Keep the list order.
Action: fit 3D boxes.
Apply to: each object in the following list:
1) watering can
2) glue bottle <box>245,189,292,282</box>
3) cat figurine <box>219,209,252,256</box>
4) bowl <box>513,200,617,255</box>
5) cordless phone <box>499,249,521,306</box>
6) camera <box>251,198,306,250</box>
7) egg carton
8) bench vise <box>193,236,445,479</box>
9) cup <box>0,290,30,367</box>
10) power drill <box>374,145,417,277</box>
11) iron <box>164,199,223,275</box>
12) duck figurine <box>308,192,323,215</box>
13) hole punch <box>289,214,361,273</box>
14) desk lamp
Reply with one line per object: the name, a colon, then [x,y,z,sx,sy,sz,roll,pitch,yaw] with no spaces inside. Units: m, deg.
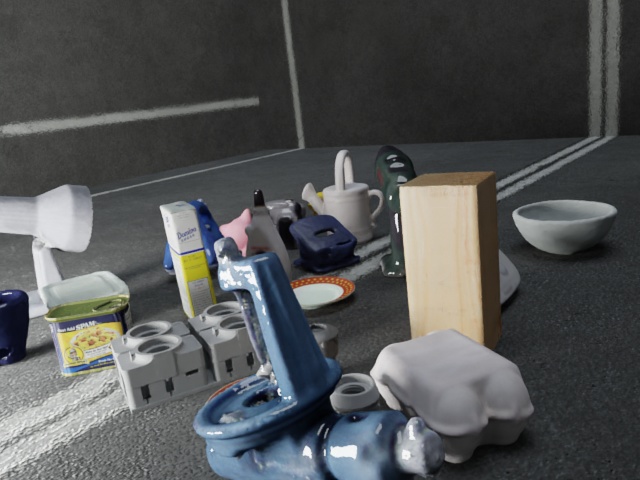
watering can: [0.048,-0.093,1.220,0.173,0.194,0.101,-7,15,-1]
glue bottle: [-0.095,0.000,0.968,0.078,0.173,0.037,-2,15,19]
cat figurine: [-0.130,0.001,1.091,0.127,0.118,0.067,7,20,42]
bowl: [0.425,-0.018,1.001,0.167,0.075,0.167,-6,14,2]
cordless phone: [0.218,0.000,0.800,0.093,0.185,0.148,3,18,34]
camera: [-0.105,-0.040,1.273,0.136,0.101,0.143,-5,15,7]
egg carton: [0.121,0.139,0.538,0.107,0.069,0.150,-12,15,-21]
bench vise: [-0.007,0.104,0.431,0.207,0.220,0.122,-1,15,20]
cup: [-0.445,0.130,0.780,0.091,0.095,0.118,-4,15,11]
power drill: [0.134,-0.052,0.992,0.075,0.208,0.229,-7,14,0]
iron: [-0.250,-0.021,1.181,0.118,0.141,0.258,-7,14,1]
duck figurine: [0.013,-0.074,1.380,0.105,0.086,0.077,-17,18,-35]
hole punch: [0.010,0.004,1.070,0.109,0.091,0.100,-16,17,-32]
desk lamp: [-0.491,0.017,1.000,0.204,0.214,0.117,-17,18,-35]
